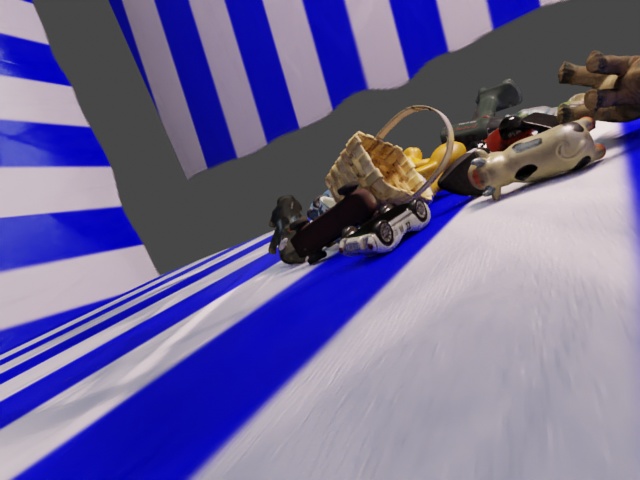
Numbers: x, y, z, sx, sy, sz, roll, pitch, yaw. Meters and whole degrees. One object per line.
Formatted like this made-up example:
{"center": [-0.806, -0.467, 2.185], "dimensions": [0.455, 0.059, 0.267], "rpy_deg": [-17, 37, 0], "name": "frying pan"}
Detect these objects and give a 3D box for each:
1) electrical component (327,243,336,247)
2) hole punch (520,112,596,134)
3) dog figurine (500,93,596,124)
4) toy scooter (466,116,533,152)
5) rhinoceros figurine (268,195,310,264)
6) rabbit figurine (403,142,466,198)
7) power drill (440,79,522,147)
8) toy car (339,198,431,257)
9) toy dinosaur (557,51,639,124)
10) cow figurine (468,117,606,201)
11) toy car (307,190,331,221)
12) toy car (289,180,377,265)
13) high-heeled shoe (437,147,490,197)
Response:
{"center": [0.013, -0.016, 1.155], "dimensions": [0.045, 0.078, 0.102], "rpy_deg": [11, 31, 34], "name": "electrical component"}
{"center": [0.428, -0.175, 0.981], "dimensions": [0.116, 0.092, 0.142], "rpy_deg": [19, 27, 31], "name": "hole punch"}
{"center": [0.573, -0.293, 1.362], "dimensions": [0.219, 0.108, 0.191], "rpy_deg": [-18, 3, 4], "name": "dog figurine"}
{"center": [0.404, -0.192, 1.142], "dimensions": [0.135, 0.075, 0.184], "rpy_deg": [9, -24, -20], "name": "toy scooter"}
{"center": [-0.059, -0.017, 1.134], "dimensions": [0.190, 0.073, 0.112], "rpy_deg": [-98, 29, -49], "name": "rhinoceros figurine"}
{"center": [0.245, -0.158, 1.201], "dimensions": [0.173, 0.122, 0.162], "rpy_deg": [-31, 10, 45], "name": "rabbit figurine"}
{"center": [0.411, -0.289, 1.266], "dimensions": [0.232, 0.086, 0.207], "rpy_deg": [-9, 43, 46], "name": "power drill"}
{"center": [0.105, -0.018, 0.841], "dimensions": [0.074, 0.056, 0.202], "rpy_deg": [-9, 14, 40], "name": "toy car"}
{"center": [0.501, -0.239, 0.889], "dimensions": [0.199, 0.105, 0.471], "rpy_deg": [6, 12, 9], "name": "toy dinosaur"}
{"center": [0.321, -0.121, 0.835], "dimensions": [0.195, 0.085, 0.127], "rpy_deg": [-16, 2, 43], "name": "cow figurine"}
{"center": [0.054, -0.079, 1.319], "dimensions": [0.162, 0.103, 0.109], "rpy_deg": [-36, -11, -5], "name": "toy car"}
{"center": [0.023, -0.028, 0.957], "dimensions": [0.202, 0.089, 0.053], "rpy_deg": [-35, -5, 40], "name": "toy car"}
{"center": [0.275, -0.129, 1.032], "dimensions": [0.249, 0.086, 0.145], "rpy_deg": [-13, 8, -32], "name": "high-heeled shoe"}
